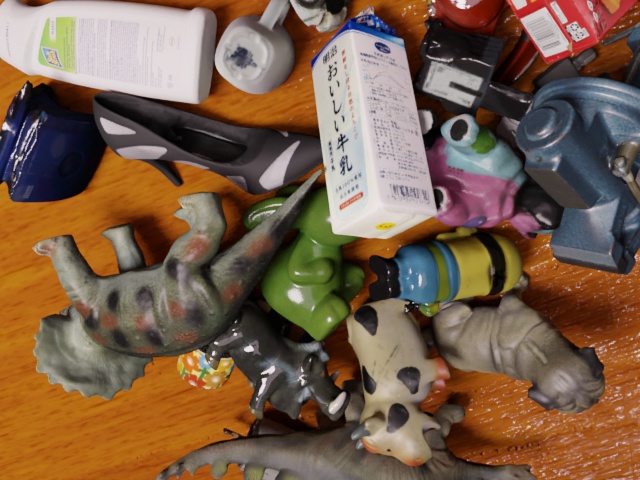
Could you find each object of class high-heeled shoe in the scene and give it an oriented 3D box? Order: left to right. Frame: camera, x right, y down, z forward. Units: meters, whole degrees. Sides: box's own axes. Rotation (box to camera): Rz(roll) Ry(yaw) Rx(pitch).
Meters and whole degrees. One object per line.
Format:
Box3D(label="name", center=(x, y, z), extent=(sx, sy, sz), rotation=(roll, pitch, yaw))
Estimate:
Box3D(label="high-heeled shoe", center=(-0.118, -0.120, 0.576), extent=(0.249, 0.086, 0.145), rotation=(-8, 138, 22))

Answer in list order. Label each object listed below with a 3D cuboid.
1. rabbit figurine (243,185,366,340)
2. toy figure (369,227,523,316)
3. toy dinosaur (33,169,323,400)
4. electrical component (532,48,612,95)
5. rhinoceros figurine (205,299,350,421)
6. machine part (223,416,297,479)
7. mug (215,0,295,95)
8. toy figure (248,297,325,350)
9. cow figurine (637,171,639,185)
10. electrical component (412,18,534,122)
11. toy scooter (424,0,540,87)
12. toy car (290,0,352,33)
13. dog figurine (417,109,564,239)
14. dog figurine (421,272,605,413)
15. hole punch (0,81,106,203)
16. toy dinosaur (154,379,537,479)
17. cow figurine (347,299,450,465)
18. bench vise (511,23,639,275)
Box3D(label="rabbit figurine", center=(-0.001, -0.002, 0.623), extent=(0.159, 0.121, 0.170), rotation=(35, 123, 12))
Box3D(label="toy figure", center=(0.149, 0.038, 0.624), extent=(0.180, 0.089, 0.082), rotation=(-7, 121, -24))
Box3D(label="toy dinosaur", center=(-0.167, 0.061, 0.582), extent=(0.405, 0.131, 0.192), rotation=(-13, 95, 24))
Box3D(label="electrical component", center=(0.275, -0.167, 0.604), extent=(0.094, 0.021, 0.063), rotation=(-38, 105, 13))
Box3D(label="rhinoceros figurine", center=(-0.047, 0.148, 0.639), extent=(0.112, 0.073, 0.190), rotation=(-45, 102, 4))
Box3D(label="machine part", center=(-0.024, 0.314, 0.753), extent=(0.243, 0.079, 0.079), rotation=(25, 108, -7))
Box3D(label="mug", center=(-0.062, -0.199, 0.556), extent=(0.081, 0.107, 0.109), rotation=(35, 109, -12))
Box3D(label="toy figure", center=(-0.059, 0.118, 0.693), extent=(0.154, 0.058, 0.064), rotation=(28, 139, -12))
Box3D(label="cow figurine", center=(0.362, -0.125, 0.593), extent=(0.098, 0.068, 0.167), rotation=(16, 112, -11))
Box3D(label="electrical component", center=(0.154, -0.163, 0.536), extent=(0.119, 0.048, 0.074), rotation=(20, 147, 12))
Box3D(label="toy scooter", center=(0.183, -0.220, 0.563), extent=(0.184, 0.075, 0.135), rotation=(16, 111, -9))
Box3D(label="toy car", center=(-0.011, -0.310, 0.530), extent=(0.056, 0.073, 0.201), rotation=(1, 112, 31))
Box3D(label="dog figurine", center=(0.178, -0.063, 0.604), extent=(0.219, 0.192, 0.108), rotation=(12, 97, -37))
Box3D(label="dog figurine", center=(0.211, 0.134, 0.624), extent=(0.172, 0.191, 0.121), rotation=(-28, 107, 12))
Box3D(label="hole punch", center=(-0.300, -0.101, 0.597), extent=(0.092, 0.116, 0.142), rotation=(29, 108, -17))
Box3D(label="toy dinosaur", center=(0.042, 0.280, 0.666), extent=(0.472, 0.199, 0.105), rotation=(8, 128, -3))
Box3D(label="cow figurine", center=(0.084, 0.164, 0.634), extent=(0.127, 0.195, 0.085), rotation=(-18, 150, 0))
Box3D(label="bench vise", center=(0.281, -0.096, 0.496), extent=(0.223, 0.129, 0.240), rotation=(29, 82, -22))
